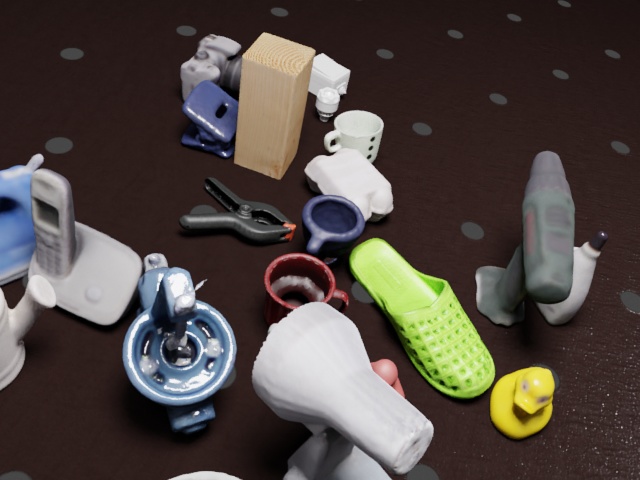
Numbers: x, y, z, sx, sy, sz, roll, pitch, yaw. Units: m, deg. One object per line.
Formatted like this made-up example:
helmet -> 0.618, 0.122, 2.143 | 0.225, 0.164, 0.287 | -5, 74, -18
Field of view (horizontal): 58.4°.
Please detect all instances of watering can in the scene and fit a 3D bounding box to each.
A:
watering can -> -0.381, 0.078, 0.612 | 0.173, 0.194, 0.100 | -31, 61, -33

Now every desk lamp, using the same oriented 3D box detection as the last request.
desk lamp -> 0.025, 0.194, 0.590 | 0.118, 0.213, 0.202 | -29, 60, -33

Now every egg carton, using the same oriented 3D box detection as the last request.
egg carton -> 0.049, -0.087, 0.948 | 0.107, 0.069, 0.150 | -22, 57, -29

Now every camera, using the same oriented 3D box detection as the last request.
camera -> -0.173, -0.316, 1.082 | 0.136, 0.101, 0.143 | 21, 47, 6

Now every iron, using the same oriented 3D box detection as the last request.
iron -> -0.448, -0.015, 0.717 | 0.259, 0.141, 0.118 | -31, 61, -33

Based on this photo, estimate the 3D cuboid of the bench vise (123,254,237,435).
bench vise -> -0.174, 0.087, 0.635 | 0.122, 0.220, 0.207 | -28, 60, -32

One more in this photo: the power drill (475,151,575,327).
power drill -> 0.294, 0.015, 0.818 | 0.075, 0.208, 0.229 | 12, 47, -2

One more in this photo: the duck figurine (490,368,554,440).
duck figurine -> 0.270, 0.195, 0.733 | 0.077, 0.086, 0.105 | 37, 51, 20

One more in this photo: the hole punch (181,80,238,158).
hole punch -> -0.178, -0.213, 0.994 | 0.101, 0.091, 0.109 | 17, 47, 3

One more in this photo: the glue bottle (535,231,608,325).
glue bottle -> 0.366, 0.047, 0.829 | 0.037, 0.173, 0.078 | -9, 51, -20

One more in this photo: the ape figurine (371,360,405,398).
ape figurine -> 0.068, 0.178, 0.697 | 0.077, 0.092, 0.076 | 21, 47, 6

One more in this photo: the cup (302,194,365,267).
cup -> 0.008, 0.003, 0.839 | 0.091, 0.095, 0.118 | 25, 48, 10

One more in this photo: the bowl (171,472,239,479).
bowl -> -0.115, 0.315, 0.542 | 0.167, 0.075, 0.167 | 7, 47, -7

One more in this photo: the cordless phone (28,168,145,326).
cordless phone -> -0.291, 0.008, 0.703 | 0.147, 0.185, 0.094 | 22, 47, 8
